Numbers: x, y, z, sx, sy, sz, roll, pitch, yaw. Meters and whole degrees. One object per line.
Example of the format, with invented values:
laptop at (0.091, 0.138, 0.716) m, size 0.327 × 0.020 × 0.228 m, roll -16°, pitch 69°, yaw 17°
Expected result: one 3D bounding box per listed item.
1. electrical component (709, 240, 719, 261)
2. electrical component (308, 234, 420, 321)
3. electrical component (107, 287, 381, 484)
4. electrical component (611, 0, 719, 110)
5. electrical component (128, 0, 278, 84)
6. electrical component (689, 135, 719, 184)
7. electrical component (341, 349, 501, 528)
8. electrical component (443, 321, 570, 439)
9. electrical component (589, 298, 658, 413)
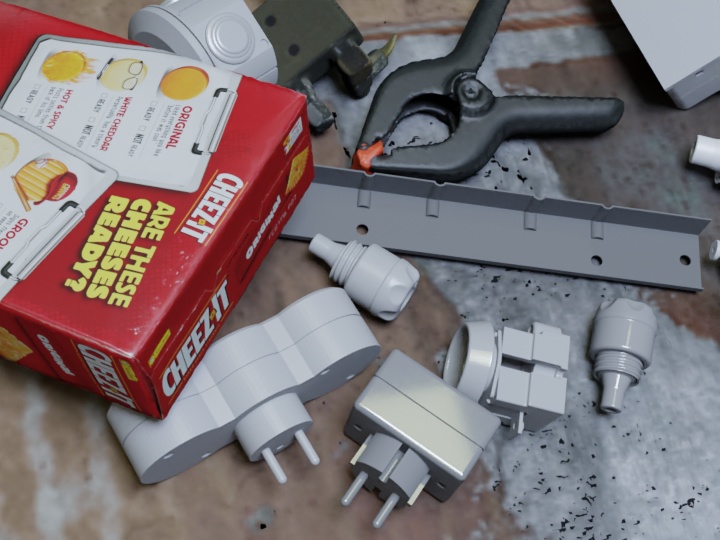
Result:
electrical component at (0.243, -0.002, 0.624) m, size 0.078 × 0.040 × 0.040 m, roll 14°, pitch 64°, yaw -1°
electrical component at (0.000, 0.000, 0.591) m, size 0.061 × 0.035 × 0.035 m, roll 31°, pitch 65°, yaw 9°
electrical component at (-0.048, 0.071, 0.540) m, size 0.138 × 0.052 × 0.073 m, roll -27°, pitch 72°, yaw -19°
electrical component at (0.251, -0.194, 0.655) m, size 0.186 × 0.060 × 0.105 m, roll -31°, pitch 68°, yaw 20°
electrical component at (-0.090, -0.119, 0.609) m, size 0.051 × 0.080 × 0.080 m, roll -38°, pitch 76°, yaw -27°
electrical component at (0.233, -0.066, 0.652) m, size 0.062 × 0.048 × 0.048 m, roll 15°, pitch 64°, yaw 7°
electrical component at (0.020, 0.093, 0.543) m, size 0.066 × 0.047 × 0.076 m, roll 34°, pitch 64°, yaw 8°
electrical component at (0.077, 0.055, 0.571) m, size 0.055 × 0.048 × 0.066 m, roll 15°, pitch 64°, yaw -9°
electrical component at (0.142, 0.048, 0.590) m, size 0.035 × 0.035 × 0.061 m, roll 16°, pitch 67°, yaw -1°
